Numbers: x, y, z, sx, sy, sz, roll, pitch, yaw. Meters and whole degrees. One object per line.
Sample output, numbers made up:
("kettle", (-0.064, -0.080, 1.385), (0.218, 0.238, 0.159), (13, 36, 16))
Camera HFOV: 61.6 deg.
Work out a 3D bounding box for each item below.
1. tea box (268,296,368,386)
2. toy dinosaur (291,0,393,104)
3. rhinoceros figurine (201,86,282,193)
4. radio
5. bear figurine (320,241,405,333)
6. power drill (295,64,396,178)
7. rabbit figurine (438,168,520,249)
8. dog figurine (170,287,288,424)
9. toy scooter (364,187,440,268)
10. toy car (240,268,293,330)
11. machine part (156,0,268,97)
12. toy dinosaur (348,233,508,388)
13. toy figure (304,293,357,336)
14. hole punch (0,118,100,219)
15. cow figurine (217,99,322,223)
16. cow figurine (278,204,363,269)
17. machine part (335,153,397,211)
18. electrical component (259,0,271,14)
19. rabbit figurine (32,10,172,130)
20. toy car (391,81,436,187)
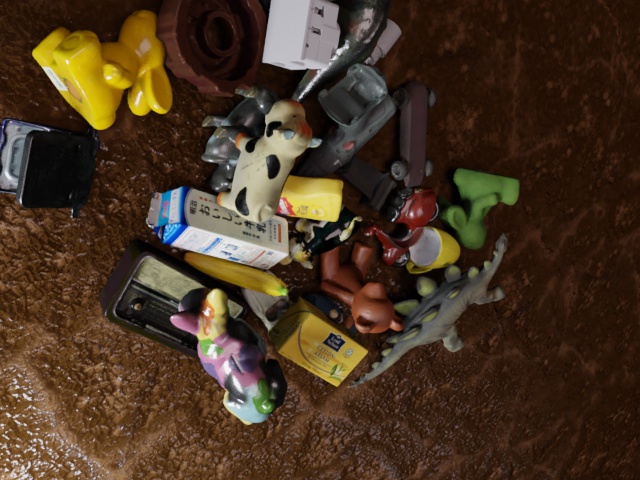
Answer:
("tea box", (-0.002, 0.193, 1.015), (0.169, 0.068, 0.098), (37, 96, -32))
("toy dinosaur", (0.052, -0.358, 0.839), (0.131, 0.192, 0.404), (10, 102, -30))
("rhinoceros figurine", (-0.133, -0.166, 0.882), (0.112, 0.073, 0.190), (31, 89, -45))
("radio", (-0.246, 0.109, 0.913), (0.229, 0.073, 0.131), (35, 89, -34))
("bear figurine", (0.077, 0.089, 1.014), (0.120, 0.196, 0.131), (2, 106, -27))
("power drill", (0.040, -0.186, 0.903), (0.232, 0.086, 0.207), (-42, 165, -9))
("rabbit figurine", (0.328, -0.062, 1.143), (0.159, 0.121, 0.170), (4, 103, -23))
("dog figurine", (-0.147, 0.172, 0.852), (0.108, 0.192, 0.219), (-32, 138, -8))
("toy scooter", (0.159, -0.035, 1.086), (0.135, 0.075, 0.183), (21, 100, -37))
("toy car", (-0.081, 0.136, 1.026), (0.073, 0.056, 0.201), (-38, 121, -12))
("machine part", (-0.155, -0.301, 0.789), (0.179, 0.056, 0.179), (-14, 108, -49))
("toy dinosaur", (0.245, 0.168, 1.176), (0.198, 0.105, 0.471), (23, 109, -41))
("toy figure", (0.027, 0.159, 1.089), (0.154, 0.064, 0.058), (38, 93, -36))
("hole punch", (-0.388, -0.107, 0.759), (0.115, 0.092, 0.142), (-3, 109, -61))
("cow figurine", (-0.075, -0.119, 0.815), (0.085, 0.127, 0.194), (10, 106, -45))
("cow figurine", (-0.002, -0.001, 0.996), (0.167, 0.098, 0.068), (-40, 128, -12))
("machine part", (0.088, -0.115, 1.040), (0.138, 0.039, 0.084), (36, 93, -35))
("electrical component", (-0.087, -0.420, 0.825), (0.075, 0.048, 0.119), (-38, 124, -14))
("rabbit figurine", (-0.273, -0.245, 0.749), (0.173, 0.122, 0.162), (-53, 128, -25))
("toy car", (0.178, -0.205, 1.048), (0.089, 0.053, 0.202), (-14, 111, -36))
